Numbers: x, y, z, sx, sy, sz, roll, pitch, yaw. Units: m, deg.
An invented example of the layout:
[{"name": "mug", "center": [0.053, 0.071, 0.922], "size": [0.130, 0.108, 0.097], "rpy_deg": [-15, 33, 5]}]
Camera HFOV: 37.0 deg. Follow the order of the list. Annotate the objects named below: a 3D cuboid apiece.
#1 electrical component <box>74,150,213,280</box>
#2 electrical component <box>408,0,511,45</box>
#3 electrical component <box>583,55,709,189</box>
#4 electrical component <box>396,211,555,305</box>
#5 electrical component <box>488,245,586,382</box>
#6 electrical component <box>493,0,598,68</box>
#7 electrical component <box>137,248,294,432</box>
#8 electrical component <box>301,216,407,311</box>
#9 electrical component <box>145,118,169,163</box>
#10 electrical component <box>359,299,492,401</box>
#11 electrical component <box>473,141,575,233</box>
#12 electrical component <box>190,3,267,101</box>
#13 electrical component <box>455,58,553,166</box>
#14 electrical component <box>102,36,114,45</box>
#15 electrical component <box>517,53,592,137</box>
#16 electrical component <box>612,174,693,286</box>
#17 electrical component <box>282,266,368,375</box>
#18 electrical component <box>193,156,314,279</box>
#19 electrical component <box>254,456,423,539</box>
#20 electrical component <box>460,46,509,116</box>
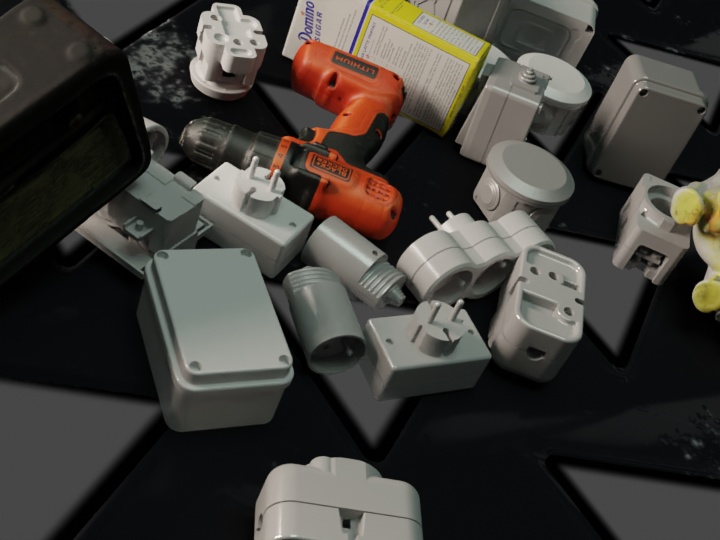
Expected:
[{"name": "electrical component", "center": [-0.174, -0.056, 0.772], "size": [0.121, 0.063, 0.079], "rpy_deg": [35, 43, 12]}, {"name": "electrical component", "center": [0.100, -0.277, 1.096], "size": [0.056, 0.108, 0.108], "rpy_deg": [-1, 47, -22]}, {"name": "electrical component", "center": [0.270, -0.137, 1.026], "size": [0.078, 0.113, 0.057], "rpy_deg": [15, 39, -10]}, {"name": "electrical component", "center": [0.084, -0.020, 0.863], "size": [0.138, 0.052, 0.073], "rpy_deg": [-15, 54, -35]}, {"name": "electrical component", "center": [0.135, 0.036, 0.822], "size": [0.054, 0.059, 0.095], "rpy_deg": [21, 41, -3]}, {"name": "electrical component", "center": [0.188, -0.263, 1.145], "size": [0.113, 0.078, 0.057], "rpy_deg": [20, 44, -4]}, {"name": "electrical component", "center": [-0.097, 0.043, 0.709], "size": [0.078, 0.057, 0.113], "rpy_deg": [-2, 47, -26]}, {"name": "electrical component", "center": [0.000, 0.000, 0.810], "size": [0.081, 0.043, 0.043], "rpy_deg": [37, 43, 14]}, {"name": "electrical component", "center": [-0.187, -0.111, 0.841], "size": [0.065, 0.044, 0.044], "rpy_deg": [39, 43, 23]}, {"name": "electrical component", "center": [0.050, 0.047, 0.759], "size": [0.083, 0.075, 0.047], "rpy_deg": [-4, 49, -29]}, {"name": "electrical component", "center": [0.143, -0.072, 0.945], "size": [0.080, 0.051, 0.080], "rpy_deg": [13, 42, -12]}, {"name": "electrical component", "center": [-0.117, -0.186, 0.939], "size": [0.058, 0.057, 0.078], "rpy_deg": [1, 46, -24]}, {"name": "electrical component", "center": [0.132, -0.148, 0.984], "size": [0.061, 0.096, 0.061], "rpy_deg": [22, 41, 4]}, {"name": "electrical component", "center": [-0.214, -0.159, 0.875], "size": [0.045, 0.045, 0.055], "rpy_deg": [-1, 47, -26]}, {"name": "electrical component", "center": [0.185, -0.175, 1.073], "size": [0.080, 0.051, 0.080], "rpy_deg": [13, 43, -12]}, {"name": "electrical component", "center": [0.266, -0.040, 0.966], "size": [0.050, 0.055, 0.089], "rpy_deg": [24, 41, 0]}, {"name": "electrical component", "center": [-0.027, 0.030, 0.766], "size": [0.043, 0.043, 0.081], "rpy_deg": [0, 47, -25]}, {"name": "electrical component", "center": [-0.078, -0.051, 0.802], "size": [0.083, 0.075, 0.047], "rpy_deg": [32, 42, 9]}, {"name": "electrical component", "center": [-0.013, 0.152, 0.638], "size": [0.095, 0.053, 0.059], "rpy_deg": [12, 43, -14]}, {"name": "electrical component", "center": [0.107, -0.189, 1.048], "size": [0.080, 0.051, 0.080], "rpy_deg": [15, 38, -12]}]
